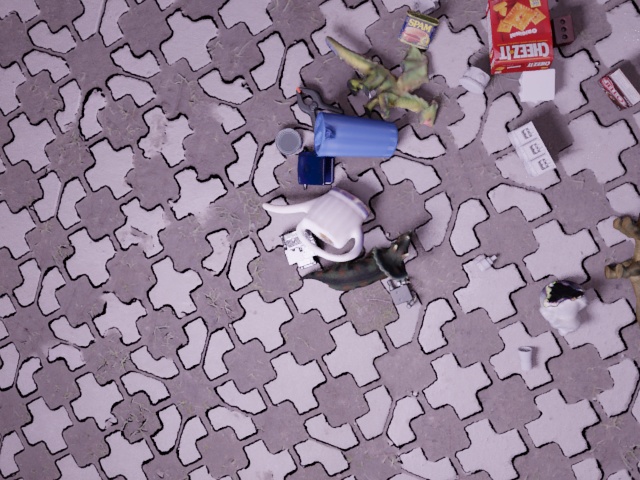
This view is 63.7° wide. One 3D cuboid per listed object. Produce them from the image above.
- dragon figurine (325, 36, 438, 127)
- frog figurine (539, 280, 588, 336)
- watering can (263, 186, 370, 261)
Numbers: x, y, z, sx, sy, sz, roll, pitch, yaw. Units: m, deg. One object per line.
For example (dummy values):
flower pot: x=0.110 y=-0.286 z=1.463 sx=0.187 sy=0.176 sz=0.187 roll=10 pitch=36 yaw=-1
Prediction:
dragon figurine: x=0.217 y=-0.511 z=1.585 sx=0.243 sy=0.122 sz=0.410 roll=-32 pitch=90 yaw=-7
frog figurine: x=0.731 y=0.201 z=1.537 sx=0.137 sy=0.125 sz=0.156 roll=-31 pitch=125 yaw=3
watering can: x=0.005 y=-0.081 z=1.601 sx=0.351 sy=0.102 sz=0.227 roll=36 pitch=73 yaw=20
